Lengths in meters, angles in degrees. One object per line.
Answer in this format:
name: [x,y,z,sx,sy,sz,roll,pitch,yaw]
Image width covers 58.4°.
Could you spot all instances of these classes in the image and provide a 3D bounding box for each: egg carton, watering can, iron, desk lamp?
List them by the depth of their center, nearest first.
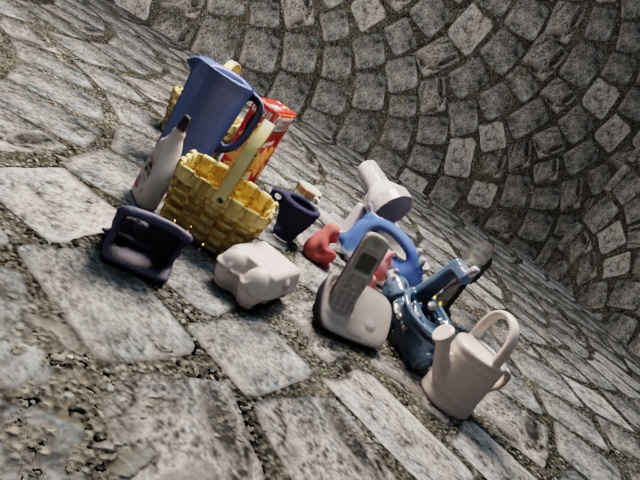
egg carton: [-0.099,0.056,0.924,0.107,0.069,0.151,38,16,15]
watering can: [0.263,0.202,0.978,0.174,0.194,0.100,19,22,-42]
iron: [0.169,0.033,1.381,0.258,0.141,0.119,38,16,14]
desk lamp: [0.118,-0.091,1.513,0.118,0.213,0.202,14,25,-50]

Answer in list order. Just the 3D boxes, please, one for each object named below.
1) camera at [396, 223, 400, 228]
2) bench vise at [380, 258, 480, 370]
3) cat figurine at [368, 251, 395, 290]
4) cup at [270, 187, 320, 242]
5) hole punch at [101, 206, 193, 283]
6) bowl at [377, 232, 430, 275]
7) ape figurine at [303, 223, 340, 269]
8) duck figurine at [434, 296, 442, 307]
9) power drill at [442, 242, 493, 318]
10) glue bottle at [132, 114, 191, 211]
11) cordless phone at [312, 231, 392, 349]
camera: [0.164,-0.056,1.704,0.143,0.100,0.136,28,17,-19]
bench vise: [0.188,0.103,1.075,0.206,0.219,0.122,44,19,33]
cat figurine: [0.113,0.066,1.220,0.067,0.117,0.128,37,16,11]
cup: [-0.071,-0.051,1.241,0.118,0.095,0.091,32,16,-5]
hole punch: [-0.240,-0.010,0.800,0.109,0.091,0.101,27,17,-23]
bowl: [0.200,0.054,1.504,0.168,0.074,0.167,31,16,-10]
ape figurine: [0.011,0.004,1.247,0.076,0.092,0.077,29,17,-17]
duck figurine: [0.229,0.157,1.239,0.077,0.086,0.104,33,16,-4]
power drill: [0.350,0.099,1.423,0.075,0.208,0.230,37,16,12]
glue bottle: [-0.265,-0.138,0.975,0.037,0.173,0.078,20,21,-40]
cordless phone: [0.083,0.085,0.983,0.148,0.185,0.094,25,18,-27]
